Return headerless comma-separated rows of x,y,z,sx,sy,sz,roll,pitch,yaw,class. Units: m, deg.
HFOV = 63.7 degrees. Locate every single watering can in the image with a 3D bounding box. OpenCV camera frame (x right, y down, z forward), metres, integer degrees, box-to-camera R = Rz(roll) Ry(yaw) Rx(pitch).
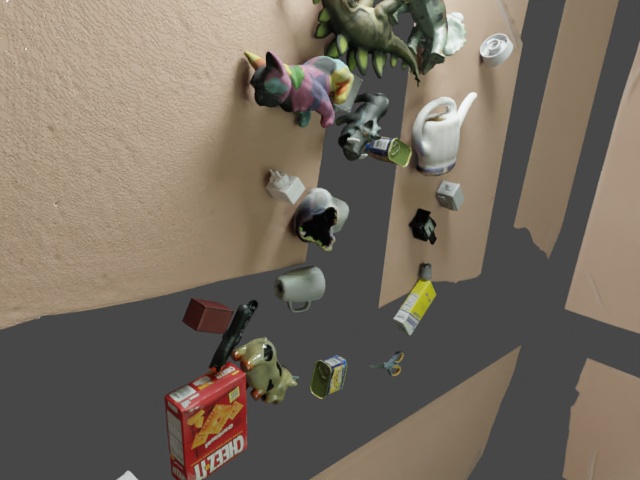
0.373,-0.314,1.522,0.352,0.105,0.220,-27,125,-41,watering can

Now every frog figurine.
0.004,-0.061,1.213,0.163,0.122,0.135,-75,153,-62,frog figurine
